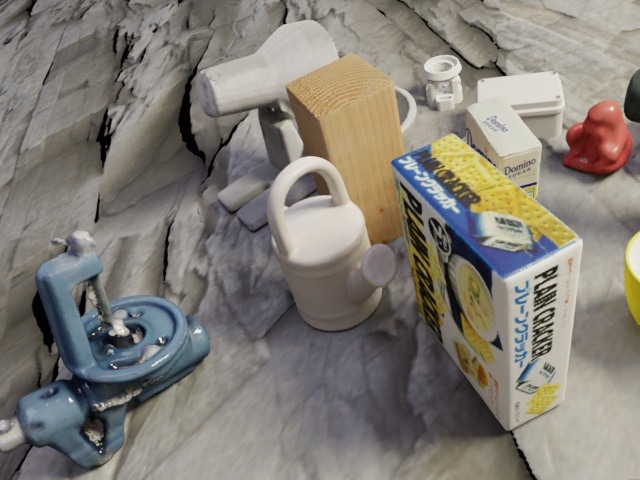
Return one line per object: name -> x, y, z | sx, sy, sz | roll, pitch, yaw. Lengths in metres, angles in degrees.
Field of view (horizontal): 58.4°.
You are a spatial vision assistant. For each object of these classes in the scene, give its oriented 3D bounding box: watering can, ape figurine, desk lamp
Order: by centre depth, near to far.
watering can -> 0.007, 0.001, 0.591 | 0.172, 0.194, 0.101 | 9, 50, 27
ape figurine -> 0.334, -0.125, 0.681 | 0.076, 0.092, 0.077 | -11, 44, 8
desk lamp -> -0.063, -0.156, 0.758 | 0.203, 0.214, 0.117 | -37, 46, -19

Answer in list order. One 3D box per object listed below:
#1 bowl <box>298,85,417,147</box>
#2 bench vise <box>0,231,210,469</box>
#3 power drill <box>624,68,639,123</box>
bowl -> 0.057, -0.147, 0.809 | 0.167, 0.075, 0.167 | -9, 44, 10
bench vise -> -0.215, 0.109, 0.538 | 0.121, 0.220, 0.208 | 13, 52, 29
power drill -> 0.407, -0.090, 0.536 | 0.228, 0.209, 0.076 | 16, 53, 31
